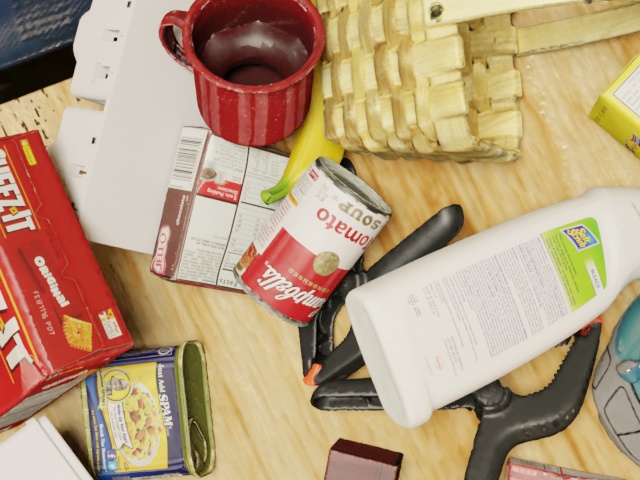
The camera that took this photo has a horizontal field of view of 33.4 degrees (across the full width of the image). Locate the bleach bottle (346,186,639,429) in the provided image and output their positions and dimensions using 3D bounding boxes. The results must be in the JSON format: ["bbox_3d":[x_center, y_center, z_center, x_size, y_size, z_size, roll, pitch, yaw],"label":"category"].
[{"bbox_3d":[0.149,0.034,0.733,0.250,0.068,0.102,-21,93,-14],"label":"bleach bottle"}]

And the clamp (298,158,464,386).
[{"bbox_3d":[0.037,0.031,0.778,0.120,0.039,0.171,15,93,44],"label":"clamp"}]

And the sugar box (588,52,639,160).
[{"bbox_3d":[0.267,-0.049,0.731,0.176,0.093,0.048,45,95,9],"label":"sugar box"}]

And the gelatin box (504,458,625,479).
[{"bbox_3d":[0.173,0.202,0.765,0.089,0.030,0.073,9,89,10],"label":"gelatin box"}]

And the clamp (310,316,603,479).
[{"bbox_3d":[0.119,0.123,0.744,0.210,0.036,0.165,-27,58,-9],"label":"clamp"}]

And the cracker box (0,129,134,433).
[{"bbox_3d":[-0.237,0.044,0.763,0.214,0.071,0.164,-34,80,48],"label":"cracker box"}]

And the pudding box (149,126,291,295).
[{"bbox_3d":[-0.069,-0.019,0.787,0.039,0.089,0.113,15,91,49],"label":"pudding box"}]

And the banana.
[{"bbox_3d":[-0.010,-0.118,0.796,0.037,0.069,0.198,-19,67,44],"label":"banana"}]

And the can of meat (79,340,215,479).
[{"bbox_3d":[-0.130,0.131,0.806,0.084,0.057,0.102,-8,85,11],"label":"can of meat"}]

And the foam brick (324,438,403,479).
[{"bbox_3d":[0.027,0.192,0.780,0.053,0.051,0.078,12,89,9],"label":"foam brick"}]

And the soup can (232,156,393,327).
[{"bbox_3d":[-0.005,0.001,0.749,0.068,0.068,0.102,40,103,9],"label":"soup can"}]

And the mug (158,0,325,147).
[{"bbox_3d":[-0.056,-0.121,0.726,0.117,0.081,0.093,20,65,7],"label":"mug"}]
